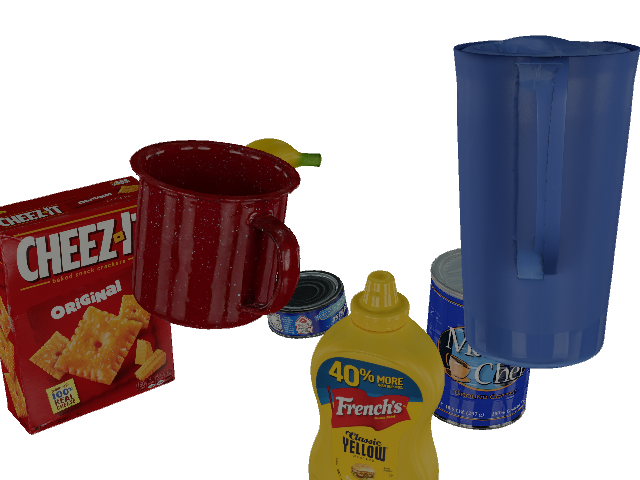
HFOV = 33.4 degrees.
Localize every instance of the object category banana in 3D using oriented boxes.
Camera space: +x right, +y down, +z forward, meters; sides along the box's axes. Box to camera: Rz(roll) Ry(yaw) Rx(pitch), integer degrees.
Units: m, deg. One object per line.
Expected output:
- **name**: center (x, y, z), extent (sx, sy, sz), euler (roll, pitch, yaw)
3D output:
- **banana**: center (-0.051, -0.040, 0.884), extent (0.069, 0.037, 0.197), euler (12, 34, 8)

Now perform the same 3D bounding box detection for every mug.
- **mug**: center (-0.054, 0.001, 0.589), extent (0.117, 0.081, 0.093), euler (27, 28, 37)

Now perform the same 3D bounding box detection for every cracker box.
- **cracker box**: center (-0.233, 0.062, 1.044), extent (0.163, 0.214, 0.072), euler (-17, 28, -32)

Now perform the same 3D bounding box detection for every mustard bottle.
- **mustard bottle**: center (0.041, 0.109, 0.772), extent (0.096, 0.192, 0.058), euler (11, 28, 20)

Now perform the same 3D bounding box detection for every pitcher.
- **pitcher**: center (0.163, -0.029, 0.800), extent (0.149, 0.243, 0.145), euler (-10, 17, -30)

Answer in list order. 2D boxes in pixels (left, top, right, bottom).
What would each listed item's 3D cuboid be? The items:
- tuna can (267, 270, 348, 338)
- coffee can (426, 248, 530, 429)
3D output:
- **tuna can**: center (-0.015, 0.065, 1.114), extent (0.086, 0.034, 0.086), euler (-8, 27, 4)
- **coffee can**: center (0.150, 0.091, 1.003), extent (0.103, 0.140, 0.103), euler (1, 26, -1)
